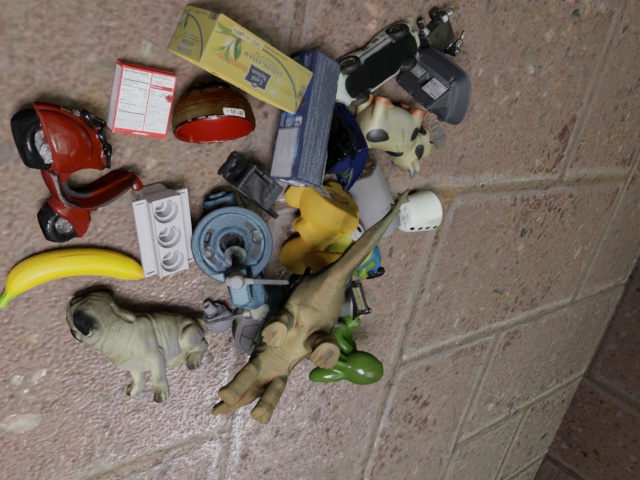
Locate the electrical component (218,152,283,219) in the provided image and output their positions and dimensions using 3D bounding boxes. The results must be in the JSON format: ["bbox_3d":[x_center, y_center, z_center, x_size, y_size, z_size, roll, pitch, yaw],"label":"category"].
[{"bbox_3d":[-0.098,-0.082,0.853,0.048,0.075,0.119,-54,133,-2],"label":"electrical component"}]

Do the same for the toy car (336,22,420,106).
[{"bbox_3d":[0.092,-0.296,0.907,0.202,0.056,0.073,-39,128,-19],"label":"toy car"}]

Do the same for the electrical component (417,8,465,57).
[{"bbox_3d":[0.223,-0.376,0.981,0.078,0.045,0.102,-46,137,-13],"label":"electrical component"}]

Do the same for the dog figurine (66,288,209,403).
[{"bbox_3d":[-0.271,0.127,0.821,0.190,0.121,0.172,65,33,-25],"label":"dog figurine"}]

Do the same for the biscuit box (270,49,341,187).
[{"bbox_3d":[-0.021,-0.184,0.821,0.062,0.059,0.202,15,83,-46],"label":"biscuit box"}]

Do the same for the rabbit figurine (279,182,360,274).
[{"bbox_3d":[-0.002,-0.003,0.952,0.122,0.162,0.173,0,133,-55],"label":"rabbit figurine"}]

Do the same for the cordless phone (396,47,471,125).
[{"bbox_3d":[0.239,-0.257,0.995,0.089,0.147,0.184,-45,140,14],"label":"cordless phone"}]

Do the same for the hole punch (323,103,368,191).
[{"bbox_3d":[0.026,-0.152,0.875,0.092,0.142,0.116,10,136,-44],"label":"hole punch"}]

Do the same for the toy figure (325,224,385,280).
[{"bbox_3d":[0.066,0.024,1.061,0.089,0.082,0.180,-50,139,-9],"label":"toy figure"}]

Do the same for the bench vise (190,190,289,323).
[{"bbox_3d":[-0.123,0.044,0.804,0.129,0.241,0.223,-7,107,-9],"label":"bench vise"}]

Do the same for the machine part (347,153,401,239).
[{"bbox_3d":[0.097,-0.081,1.024,0.079,0.079,0.243,-43,135,-13],"label":"machine part"}]

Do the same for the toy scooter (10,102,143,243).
[{"bbox_3d":[-0.294,-0.090,0.673,0.135,0.075,0.183,-21,131,-31],"label":"toy scooter"}]

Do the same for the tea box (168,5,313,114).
[{"bbox_3d":[-0.105,-0.242,0.732,0.169,0.098,0.068,17,102,-45],"label":"tea box"}]

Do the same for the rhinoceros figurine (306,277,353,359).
[{"bbox_3d":[0.009,0.130,1.004,0.073,0.112,0.190,24,85,-33],"label":"rhinoceros figurine"}]

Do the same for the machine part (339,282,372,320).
[{"bbox_3d":[0.039,0.130,1.113,0.139,0.084,0.039,-8,162,-30],"label":"machine part"}]

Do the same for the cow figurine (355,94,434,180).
[{"bbox_3d":[0.140,-0.189,0.993,0.195,0.086,0.127,7,111,-41],"label":"cow figurine"}]

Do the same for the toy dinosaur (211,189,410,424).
[{"bbox_3d":[-0.023,0.115,0.807,0.105,0.199,0.471,39,113,-9],"label":"toy dinosaur"}]

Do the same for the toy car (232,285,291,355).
[{"bbox_3d":[-0.109,0.153,0.979,0.103,0.109,0.161,14,118,-22],"label":"toy car"}]

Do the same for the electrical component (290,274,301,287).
[{"bbox_3d":[-0.031,0.086,1.054,0.094,0.021,0.063,-38,134,-19],"label":"electrical component"}]

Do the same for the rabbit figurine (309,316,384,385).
[{"bbox_3d":[0.051,0.232,1.106,0.159,0.170,0.121,-6,118,-41],"label":"rabbit figurine"}]
